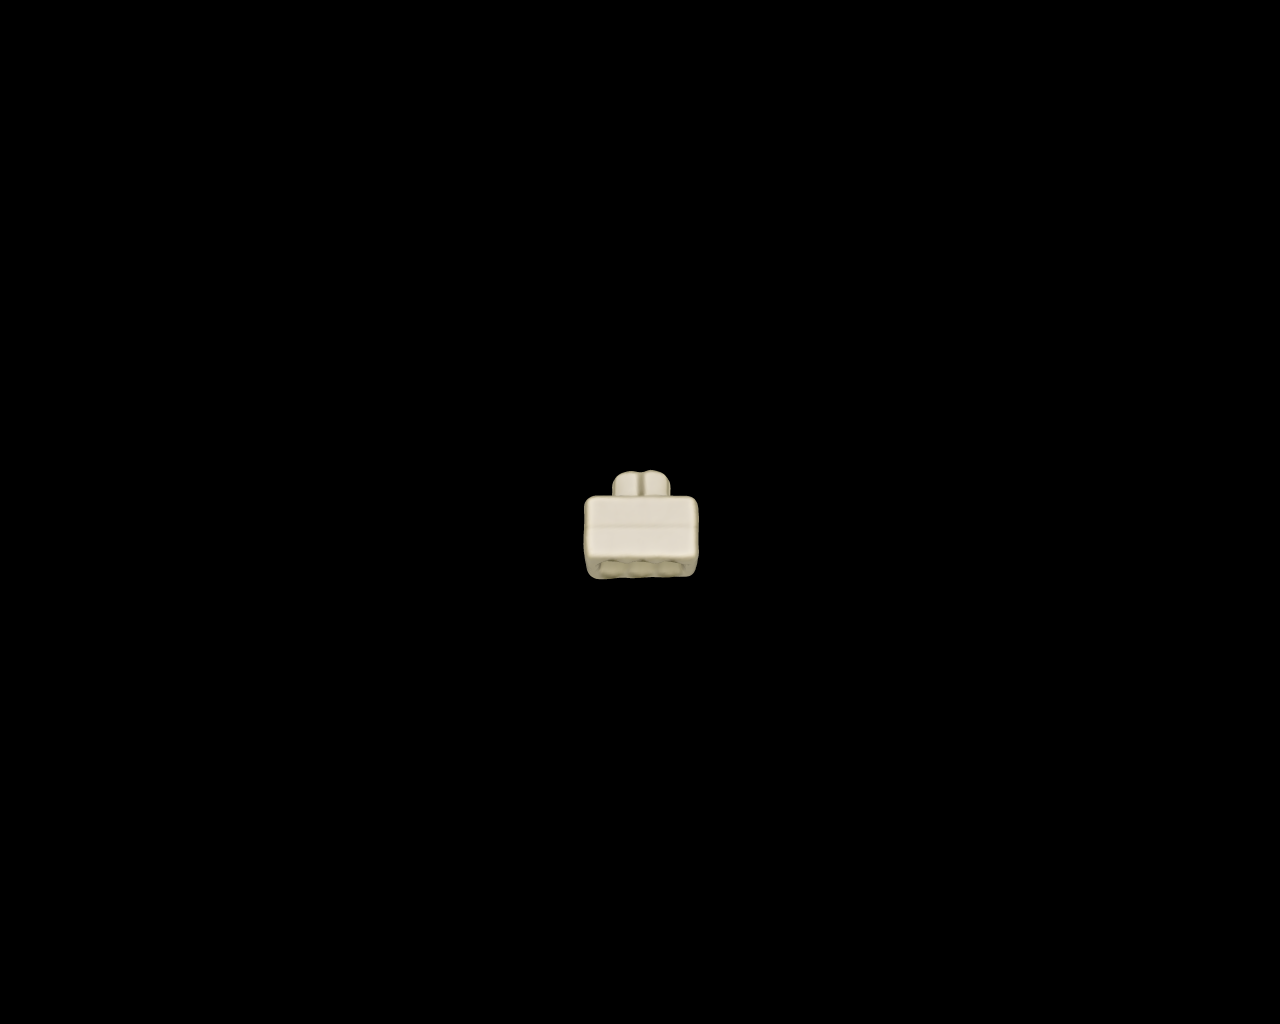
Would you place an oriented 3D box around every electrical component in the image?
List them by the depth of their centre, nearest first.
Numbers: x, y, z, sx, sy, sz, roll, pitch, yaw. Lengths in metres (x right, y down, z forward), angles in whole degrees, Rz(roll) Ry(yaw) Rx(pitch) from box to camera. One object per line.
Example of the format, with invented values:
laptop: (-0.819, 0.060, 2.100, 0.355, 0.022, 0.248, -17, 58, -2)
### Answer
electrical component: (0.001, -0.003, 0.650, 0.066, 0.077, 0.047, 0, -17, 0)
